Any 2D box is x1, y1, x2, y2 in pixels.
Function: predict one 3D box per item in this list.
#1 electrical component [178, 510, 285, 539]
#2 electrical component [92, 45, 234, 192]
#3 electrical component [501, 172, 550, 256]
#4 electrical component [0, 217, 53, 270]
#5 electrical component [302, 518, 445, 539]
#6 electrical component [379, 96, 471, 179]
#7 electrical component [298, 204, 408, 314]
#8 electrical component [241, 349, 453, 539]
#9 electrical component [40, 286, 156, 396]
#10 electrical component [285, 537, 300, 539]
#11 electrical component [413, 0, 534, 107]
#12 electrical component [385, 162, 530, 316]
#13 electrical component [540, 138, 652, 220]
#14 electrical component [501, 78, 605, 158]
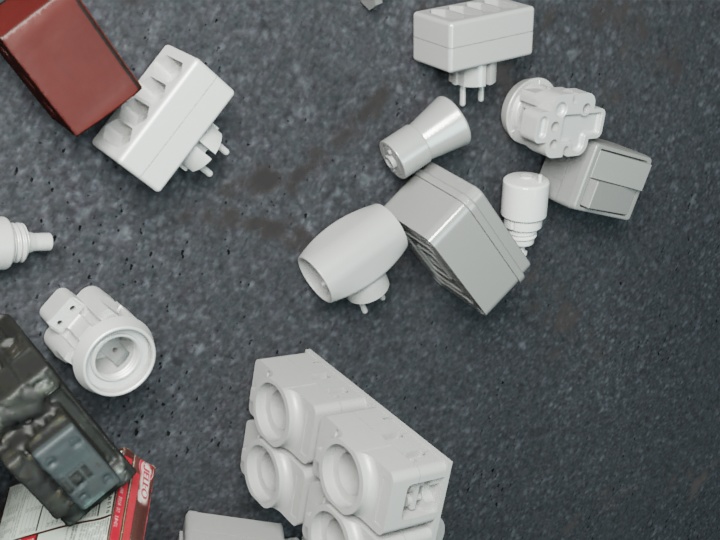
[{"bbox_3d":[-0.111,0.237,0.857,0.096,0.061,0.061,11,106,-12],"label":"electrical component"},{"bbox_3d":[-0.118,-0.091,0.715,0.083,0.047,0.076,-53,132,-3],"label":"electrical component"},{"bbox_3d":[0.143,-0.049,0.939,0.040,0.040,0.078,-16,121,-31],"label":"electrical component"},{"bbox_3d":[-0.225,-0.017,0.679,0.061,0.035,0.035,-4,114,-39],"label":"electrical component"},{"bbox_3d":[0.023,0.250,0.972,0.138,0.074,0.052,0,111,-37],"label":"electrical component"},{"bbox_3d":[0.048,-0.101,0.842,0.065,0.044,0.044,-34,128,-13],"label":"electrical component"},{"bbox_3d":[0.000,0.000,0.852,0.077,0.043,0.079,-36,128,-18],"label":"electrical component"},{"bbox_3d":[-0.021,0.149,0.813,0.060,0.186,0.105,-5,114,-36],"label":"electrical component"},{"bbox_3d":[-0.175,0.051,0.735,0.058,0.057,0.078,-50,132,-6],"label":"electrical component"},{"bbox_3d":[-0.063,0.287,0.924,0.047,0.076,0.083,1,111,-38],"label":"electrical component"},{"bbox_3d":[0.088,-0.165,0.835,0.083,0.047,0.075,-18,121,-29],"label":"electrical component"},{"bbox_3d":[0.080,-0.026,0.877,0.057,0.078,0.113,-46,131,-6],"label":"electrical component"},{"bbox_3d":[0.215,-0.083,0.964,0.096,0.061,0.061,7,107,-39],"label":"electrical component"},{"bbox_3d":[0.156,-0.128,0.899,0.078,0.057,0.058,-9,117,-34],"label":"electrical component"}]
